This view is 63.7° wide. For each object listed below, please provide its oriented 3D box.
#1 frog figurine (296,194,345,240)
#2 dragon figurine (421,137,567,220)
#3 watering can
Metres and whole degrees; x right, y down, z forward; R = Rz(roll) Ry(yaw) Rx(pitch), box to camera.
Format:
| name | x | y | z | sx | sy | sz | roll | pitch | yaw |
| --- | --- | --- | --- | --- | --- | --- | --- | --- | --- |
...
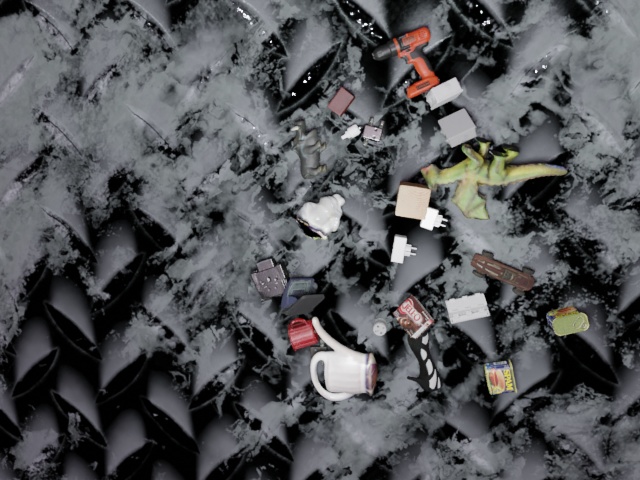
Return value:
| name | x | y | z | sx | sy | sz | roll | pitch | yaw |
| --- | --- | --- | --- | --- | --- | --- | --- | --- | --- |
| frog figurine | 0.005 | -0.084 | 1.678 | 0.138 | 0.120 | 0.162 | 28 | 65 | 12 |
| dragon figurine | 0.517 | -0.174 | 1.593 | 0.411 | 0.124 | 0.238 | 19 | 117 | 8 |
| watering can | 0.076 | 0.401 | 1.689 | 0.224 | 0.106 | 0.341 | 1 | 118 | 8 |
